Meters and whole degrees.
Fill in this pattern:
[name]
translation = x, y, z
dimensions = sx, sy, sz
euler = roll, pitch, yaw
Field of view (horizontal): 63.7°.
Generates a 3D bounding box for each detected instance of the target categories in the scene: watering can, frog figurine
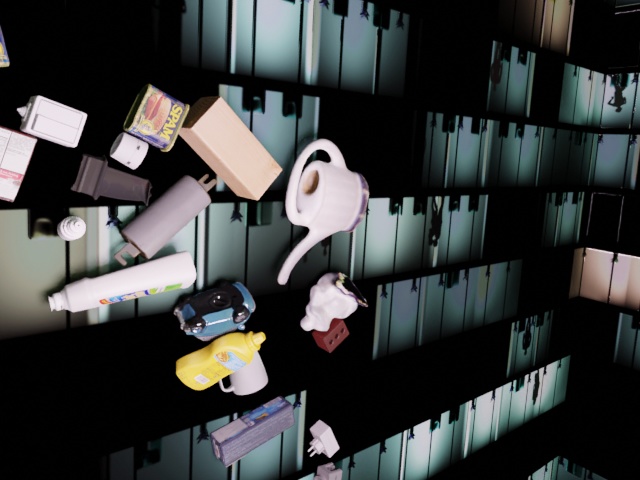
[watering can]
translation = 0.004, -0.062, 1.228
dimensions = 0.224, 0.104, 0.347
euler = 10, 91, -41
[frog figurine]
translation = 0.020, 0.163, 1.304
dimensions = 0.158, 0.125, 0.136
euler = -41, 140, 17
